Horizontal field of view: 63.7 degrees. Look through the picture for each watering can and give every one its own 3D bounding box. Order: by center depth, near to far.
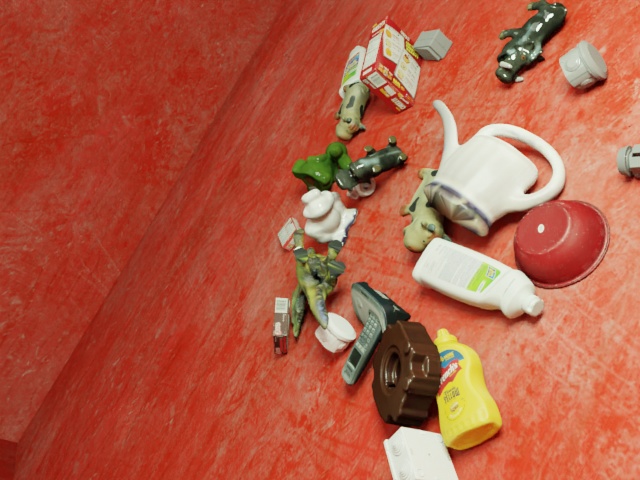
[{"bbox_3d":[0.289,-0.144,0.996,0.225,0.102,0.353,-45,48,-3],"label":"watering can"}]

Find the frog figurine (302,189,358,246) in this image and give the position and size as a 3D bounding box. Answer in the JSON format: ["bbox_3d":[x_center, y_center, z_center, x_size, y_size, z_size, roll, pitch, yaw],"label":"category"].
[{"bbox_3d":[0.004,-0.067,1.337,0.137,0.158,0.124,-54,28,7],"label":"frog figurine"}]

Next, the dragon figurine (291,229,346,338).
[{"bbox_3d":[-0.024,0.131,1.237,0.420,0.122,0.237,-90,11,-54],"label":"dragon figurine"}]
